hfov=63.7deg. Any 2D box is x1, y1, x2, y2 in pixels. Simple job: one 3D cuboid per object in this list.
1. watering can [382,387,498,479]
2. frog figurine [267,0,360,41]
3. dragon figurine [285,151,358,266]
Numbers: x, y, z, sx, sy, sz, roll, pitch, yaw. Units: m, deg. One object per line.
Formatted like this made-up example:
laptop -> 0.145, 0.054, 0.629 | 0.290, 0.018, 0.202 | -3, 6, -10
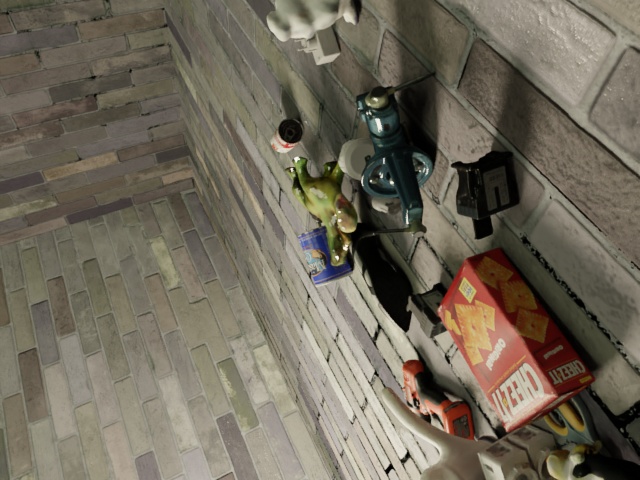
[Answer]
watering can -> 0.242, 0.395, 0.870 | 0.102, 0.225, 0.353 | -43, 62, 45
frog figurine -> -0.020, -0.414, 0.887 | 0.139, 0.160, 0.120 | 63, 158, 19
dragon figurine -> 0.004, -0.059, 1.164 | 0.407, 0.122, 0.244 | 142, 119, -75
